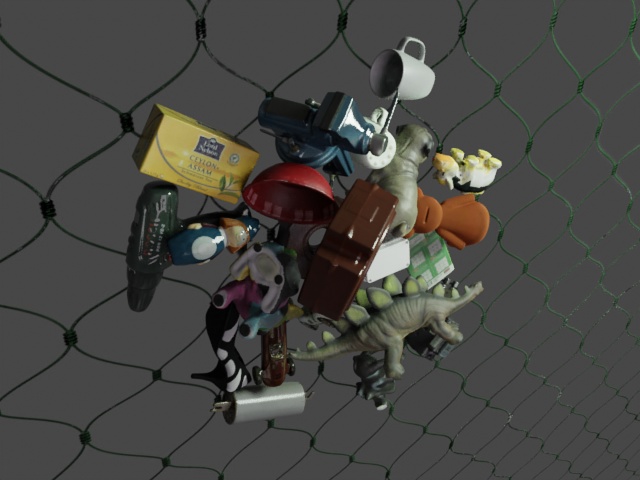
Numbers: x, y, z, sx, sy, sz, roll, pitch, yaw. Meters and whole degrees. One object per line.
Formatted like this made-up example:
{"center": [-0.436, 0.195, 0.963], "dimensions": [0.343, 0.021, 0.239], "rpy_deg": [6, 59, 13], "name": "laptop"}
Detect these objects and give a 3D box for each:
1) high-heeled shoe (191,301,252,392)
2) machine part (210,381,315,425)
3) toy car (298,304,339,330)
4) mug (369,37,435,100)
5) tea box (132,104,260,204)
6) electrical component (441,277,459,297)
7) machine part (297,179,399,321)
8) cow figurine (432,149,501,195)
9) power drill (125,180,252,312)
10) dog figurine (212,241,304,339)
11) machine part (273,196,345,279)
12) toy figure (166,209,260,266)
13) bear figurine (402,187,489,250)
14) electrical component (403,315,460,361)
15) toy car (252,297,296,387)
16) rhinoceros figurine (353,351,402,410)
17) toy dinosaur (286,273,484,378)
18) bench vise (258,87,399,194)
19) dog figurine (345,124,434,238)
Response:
{"center": [-0.158, 0.198, 1.054], "dimensions": [0.145, 0.086, 0.248], "rpy_deg": [12, 114, -39], "name": "high-heeled shoe"}
{"center": [-0.121, 0.350, 1.164], "dimensions": [0.243, 0.079, 0.079], "rpy_deg": [3, 115, -34], "name": "machine part"}
{"center": [0.004, 0.130, 1.048], "dimensions": [0.056, 0.202, 0.073], "rpy_deg": [33, 70, -10], "name": "toy car"}
{"center": [0.155, -0.299, 0.953], "dimensions": [0.107, 0.081, 0.109], "rpy_deg": [-1, 114, -42], "name": "mug"}
{"center": [-0.193, -0.132, 0.845], "dimensions": [0.169, 0.068, 0.098], "rpy_deg": [17, 108, -36], "name": "tea box"}
{"center": [0.305, 0.137, 1.328], "dimensions": [0.063, 0.021, 0.094], "rpy_deg": [19, 107, -37], "name": "electrical component"}
{"center": [0.050, 0.018, 0.889], "dimensions": [0.201, 0.087, 0.201], "rpy_deg": [-59, 174, -42], "name": "machine part"}
{"center": [0.296, -0.139, 1.136], "dimensions": [0.167, 0.068, 0.098], "rpy_deg": [-3, 124, -28], "name": "cow figurine"}
{"center": [-0.221, 0.011, 0.913], "dimensions": [0.207, 0.086, 0.231], "rpy_deg": [-2, 115, -21], "name": "power drill"}
{"center": [-0.083, 0.092, 0.956], "dimensions": [0.191, 0.109, 0.219], "rpy_deg": [-54, 163, 8], "name": "dog figurine"}
{"center": [-0.002, -0.003, 1.034], "dimensions": [0.179, 0.056, 0.179], "rpy_deg": [-11, 120, -19], "name": "machine part"}
{"center": [-0.163, -0.001, 0.855], "dimensions": [0.154, 0.058, 0.064], "rpy_deg": [-18, 142, -20], "name": "toy figure"}
{"center": [0.249, -0.044, 1.135], "dimensions": [0.196, 0.132, 0.120], "rpy_deg": [6, 92, -12], "name": "bear figurine"}
{"center": [0.261, 0.216, 1.275], "dimensions": [0.058, 0.134, 0.115], "rpy_deg": [29, 100, -42], "name": "electrical component"}
{"center": [-0.093, 0.205, 1.092], "dimensions": [0.089, 0.053, 0.202], "rpy_deg": [-5, 106, -25], "name": "toy car"}
{"center": [0.138, 0.344, 1.316], "dimensions": [0.112, 0.073, 0.190], "rpy_deg": [-34, 129, -11], "name": "rhinoceros figurine"}
{"center": [0.140, 0.186, 1.165], "dimensions": [0.471, 0.105, 0.198], "rpy_deg": [-27, 94, -3], "name": "toy dinosaur"}
{"center": [0.018, -0.161, 0.892], "dimensions": [0.240, 0.224, 0.129], "rpy_deg": [55, 45, -66], "name": "bench vise"}
{"center": [0.161, -0.113, 1.006], "dimensions": [0.121, 0.172, 0.190], "rpy_deg": [19, 113, -49], "name": "dog figurine"}
